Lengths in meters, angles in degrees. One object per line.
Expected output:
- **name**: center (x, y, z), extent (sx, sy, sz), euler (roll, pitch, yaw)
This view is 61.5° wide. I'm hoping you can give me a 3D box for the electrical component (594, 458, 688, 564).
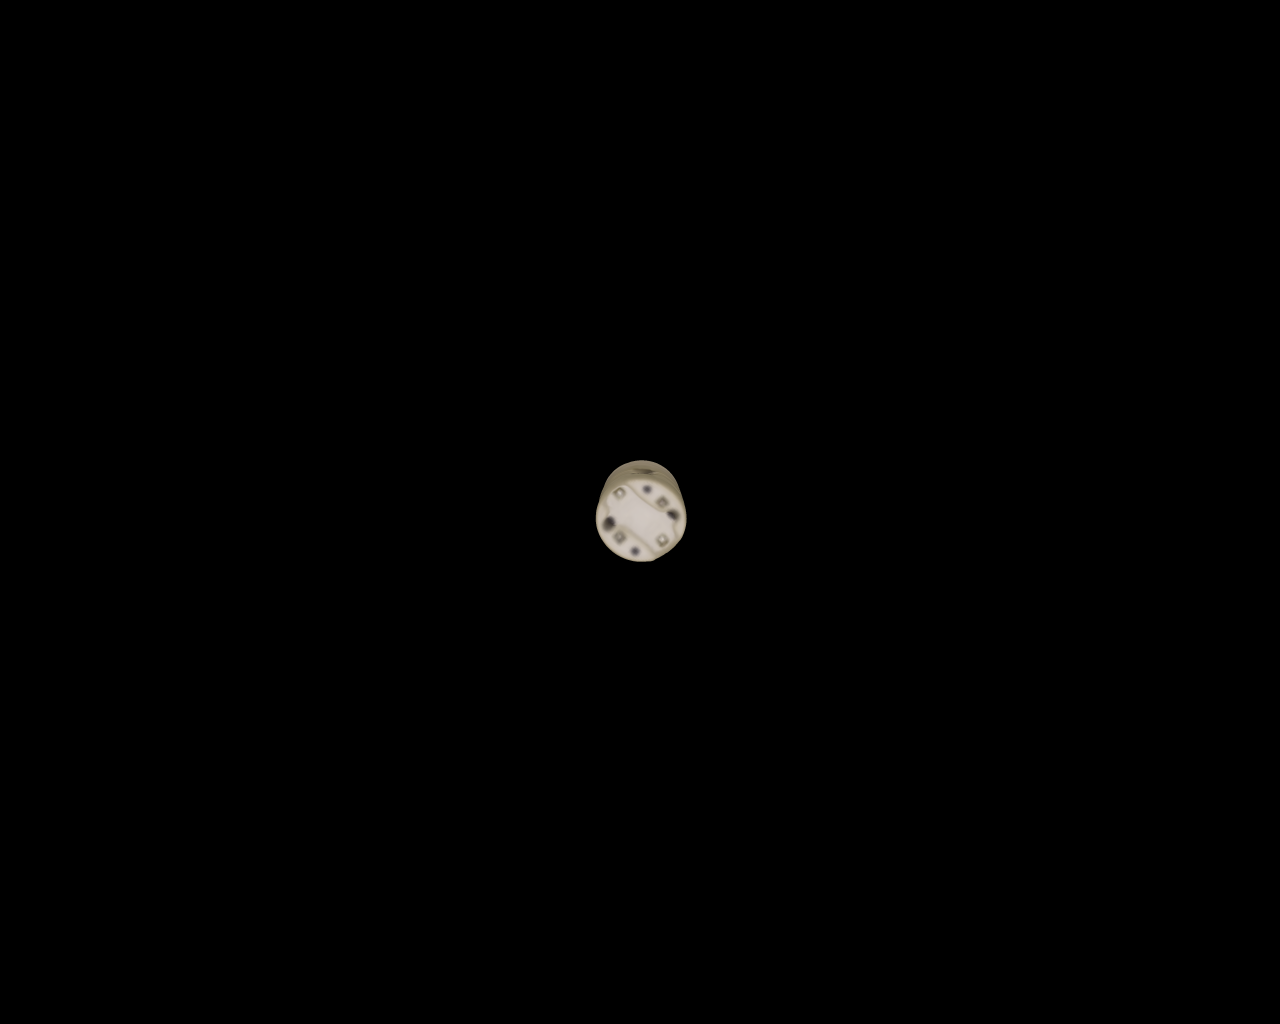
- **electrical component**: center (0.001, -0.003, 0.650), extent (0.055, 0.055, 0.047), euler (0, 20, 0)
